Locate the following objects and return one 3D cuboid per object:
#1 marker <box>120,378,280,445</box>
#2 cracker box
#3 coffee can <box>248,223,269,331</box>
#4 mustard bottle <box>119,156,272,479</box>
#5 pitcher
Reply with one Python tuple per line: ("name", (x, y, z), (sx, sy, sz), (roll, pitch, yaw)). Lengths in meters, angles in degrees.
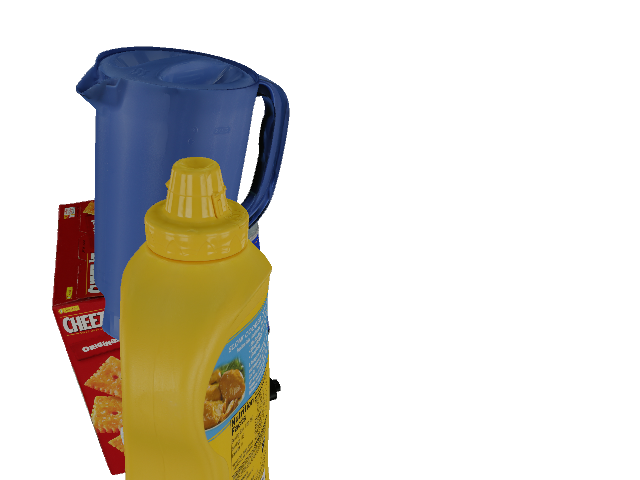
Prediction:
("marker", (-0.083, 0.122, 0.762), (0.120, 0.020, 0.020), (-17, 7, -26))
("cracker box", (-0.195, 0.090, 1.024), (0.072, 0.214, 0.164), (-11, 36, -4))
("coffee can", (-0.117, 0.050, 1.262), (0.103, 0.140, 0.103), (-4, 26, 2))
("mustard bottle", (-0.051, 0.058, 0.449), (0.058, 0.192, 0.096), (9, 25, 15))
("pitcher", (-0.122, -0.037, 0.912), (0.149, 0.243, 0.145), (12, 23, 9))
